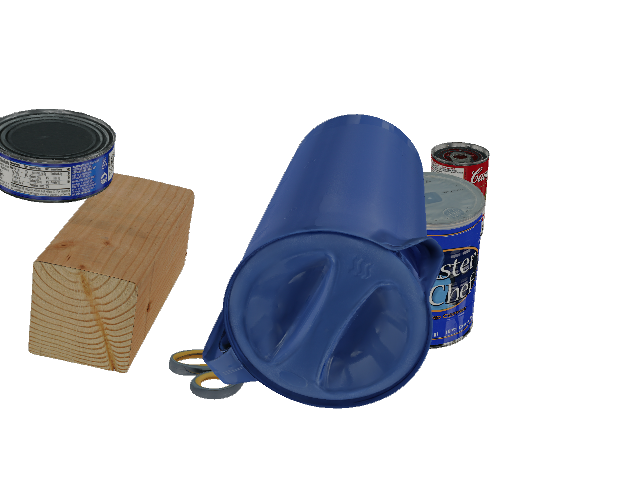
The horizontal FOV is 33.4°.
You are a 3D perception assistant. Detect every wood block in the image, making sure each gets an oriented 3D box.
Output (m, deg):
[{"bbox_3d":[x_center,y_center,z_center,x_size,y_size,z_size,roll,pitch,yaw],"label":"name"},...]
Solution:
[{"bbox_3d":[-0.185,0.022,0.974,0.090,0.091,0.206,12,25,2],"label":"wood block"}]

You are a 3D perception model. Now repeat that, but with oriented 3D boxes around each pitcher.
[{"bbox_3d":[0.008,0.004,0.772,0.149,0.145,0.242,10,28,3],"label":"pitcher"}]

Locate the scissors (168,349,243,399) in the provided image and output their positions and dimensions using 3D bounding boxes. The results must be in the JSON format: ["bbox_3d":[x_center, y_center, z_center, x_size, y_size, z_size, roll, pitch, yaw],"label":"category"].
[{"bbox_3d":[-0.067,0.148,1.191,0.201,0.016,0.096,4,25,-14],"label":"scissors"}]

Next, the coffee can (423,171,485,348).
[{"bbox_3d":[0.102,0.018,1.033,0.103,0.140,0.103,0,31,0],"label":"coffee can"}]

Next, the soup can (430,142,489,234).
[{"bbox_3d":[0.162,-0.057,1.263,0.068,0.102,0.068,0,25,0],"label":"soup can"}]

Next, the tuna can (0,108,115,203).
[{"bbox_3d":[-0.185,-0.059,0.737,0.086,0.034,0.086,6,29,-3],"label":"tuna can"}]
